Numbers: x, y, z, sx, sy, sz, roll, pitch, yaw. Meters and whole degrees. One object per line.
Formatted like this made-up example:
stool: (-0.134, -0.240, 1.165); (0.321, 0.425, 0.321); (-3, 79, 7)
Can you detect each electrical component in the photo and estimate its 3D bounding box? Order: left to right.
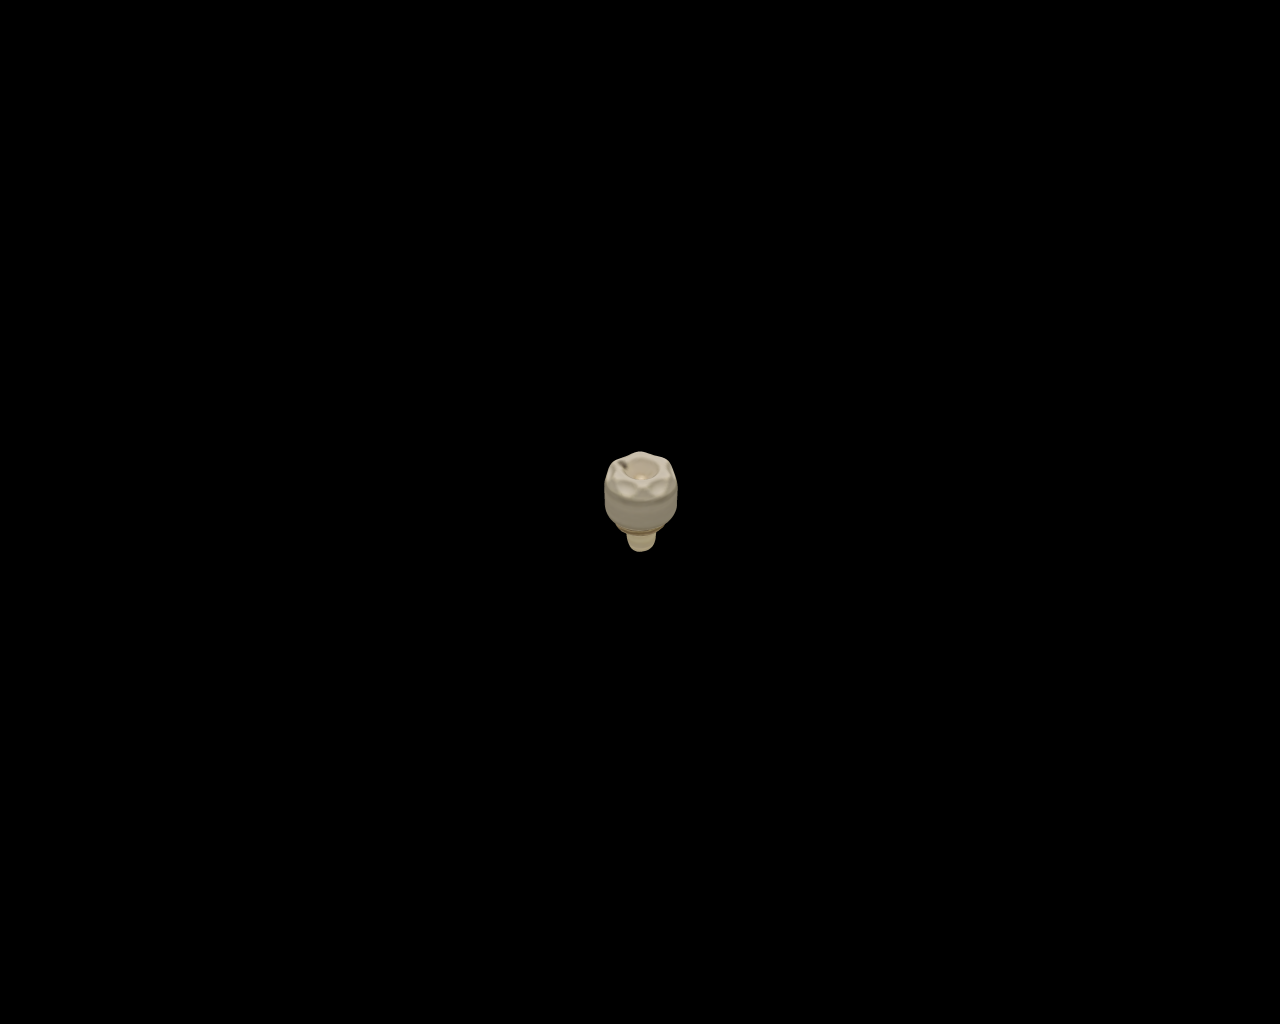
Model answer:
electrical component: (0.001, -0.003, 0.650); (0.043, 0.062, 0.043); (0, 37, 0)
